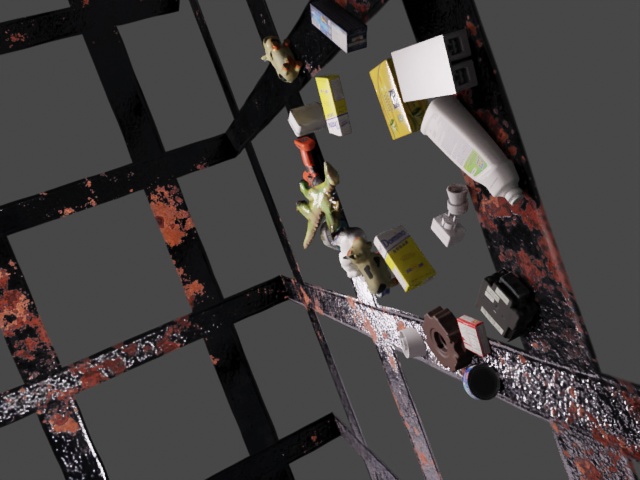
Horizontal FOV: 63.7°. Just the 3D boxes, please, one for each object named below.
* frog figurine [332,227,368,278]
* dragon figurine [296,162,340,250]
[{"bbox_3d":[0.117,0.040,1.735,0.123,0.161,0.135,-14,-23,-41],"label":"frog figurine"},{"bbox_3d":[0.005,-0.089,1.771,0.122,0.402,0.247,-2,30,-16],"label":"dragon figurine"}]
